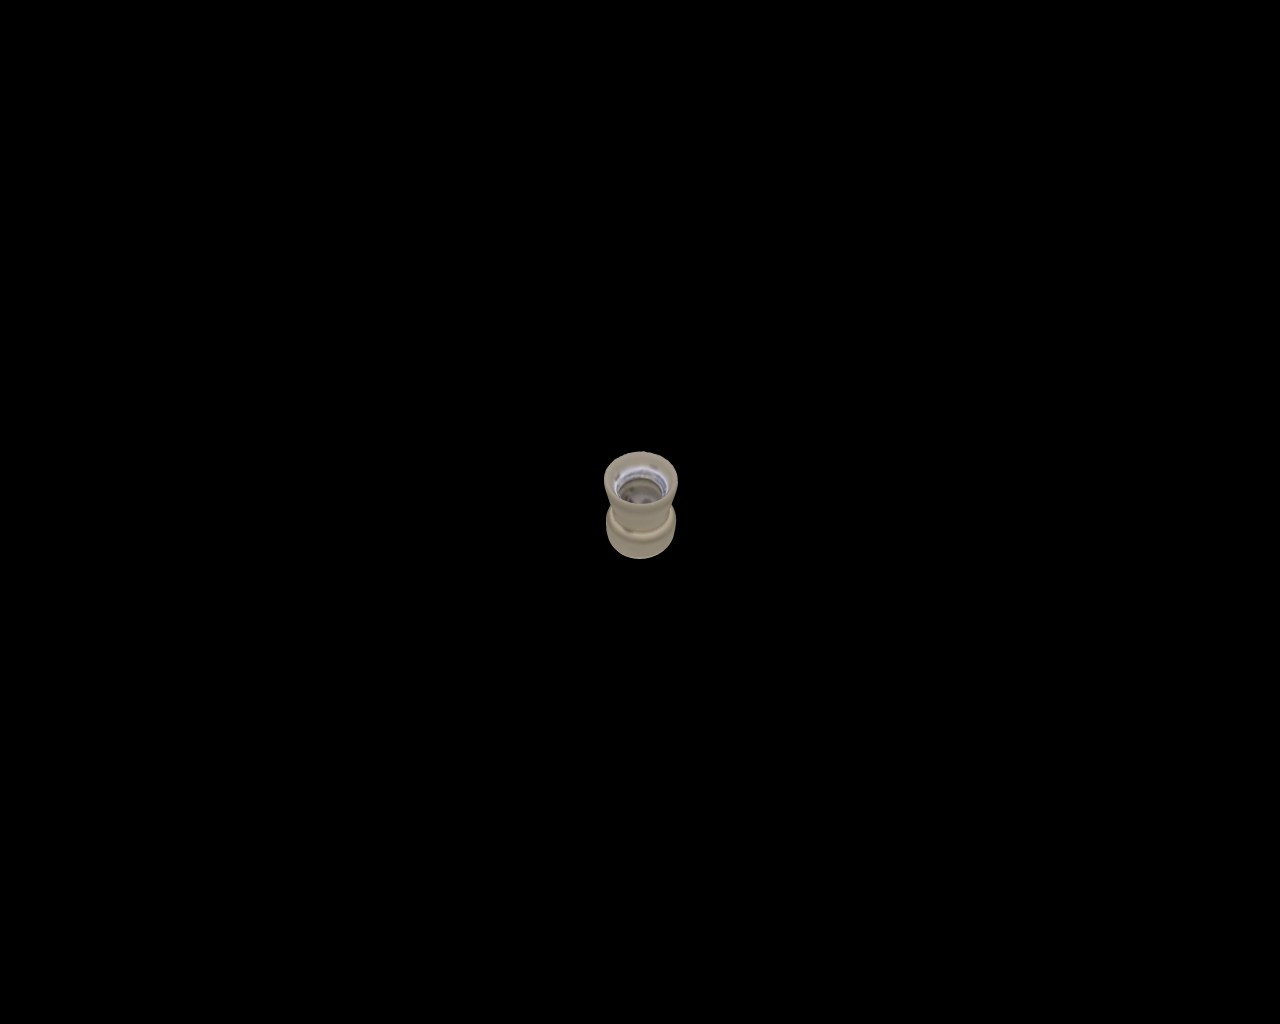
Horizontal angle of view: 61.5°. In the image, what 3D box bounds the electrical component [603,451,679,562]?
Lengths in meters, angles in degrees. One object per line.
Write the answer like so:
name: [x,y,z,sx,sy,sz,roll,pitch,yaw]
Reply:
electrical component: [0.001,-0.003,0.650,0.045,0.045,0.055,0,-41,0]
